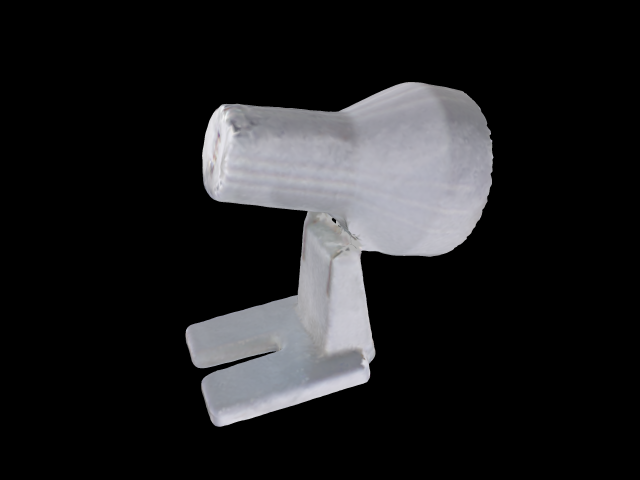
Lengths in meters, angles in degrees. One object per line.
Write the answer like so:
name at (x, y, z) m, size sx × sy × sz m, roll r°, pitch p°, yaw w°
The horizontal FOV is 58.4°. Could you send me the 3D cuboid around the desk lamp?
desk lamp at (0.004, 0.001, 0.400) m, size 0.204 × 0.214 × 0.117 m, roll -14°, pitch 36°, yaw -20°
